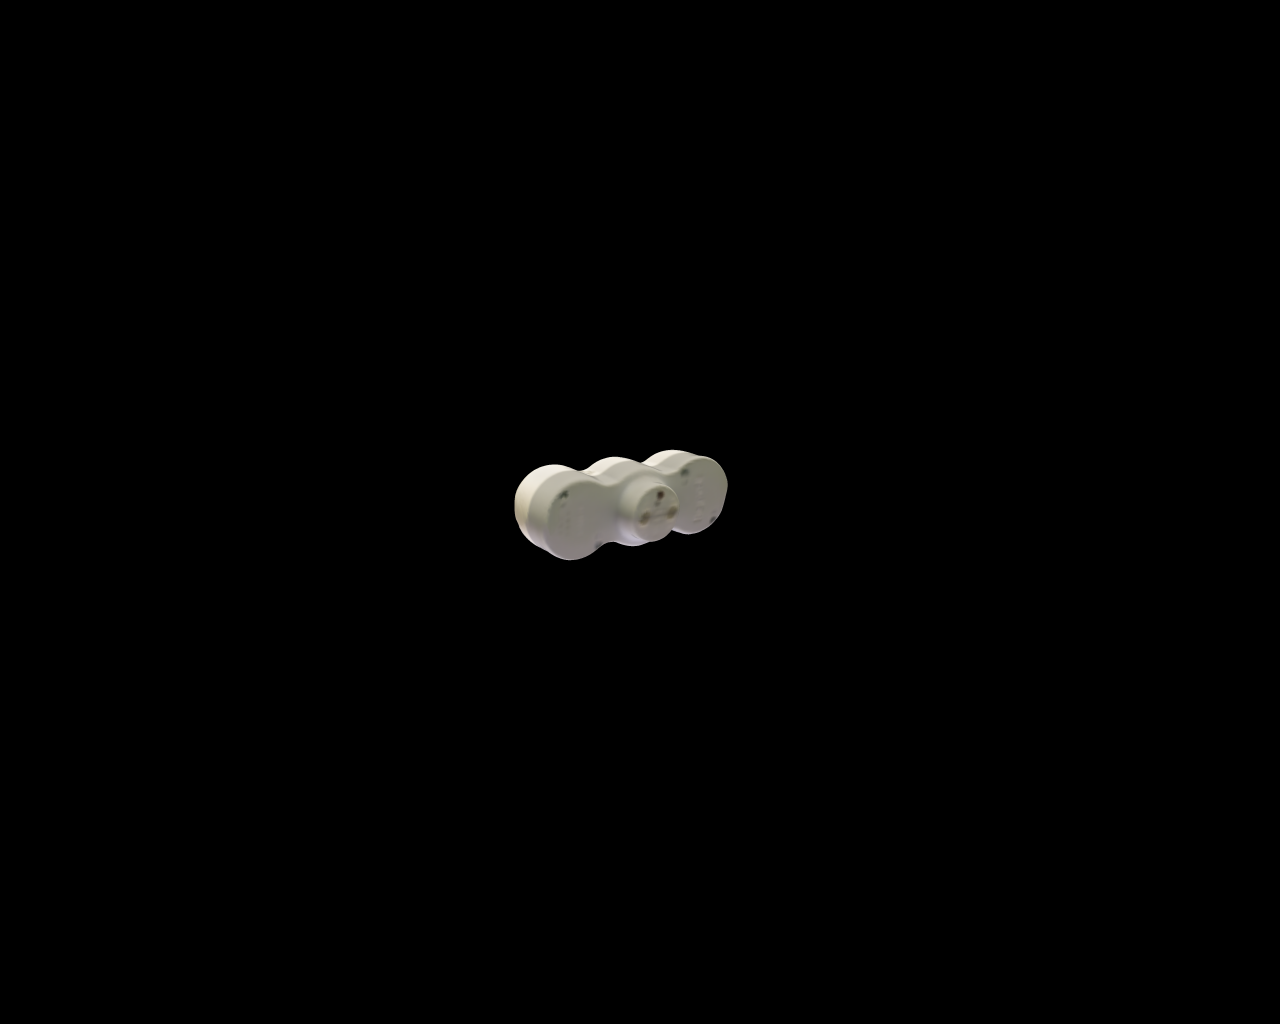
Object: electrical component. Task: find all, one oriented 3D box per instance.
[{"bbox_3d":[0.001,-0.003,0.650,0.138,0.052,0.074,-10,18,-33],"label":"electrical component"}]
